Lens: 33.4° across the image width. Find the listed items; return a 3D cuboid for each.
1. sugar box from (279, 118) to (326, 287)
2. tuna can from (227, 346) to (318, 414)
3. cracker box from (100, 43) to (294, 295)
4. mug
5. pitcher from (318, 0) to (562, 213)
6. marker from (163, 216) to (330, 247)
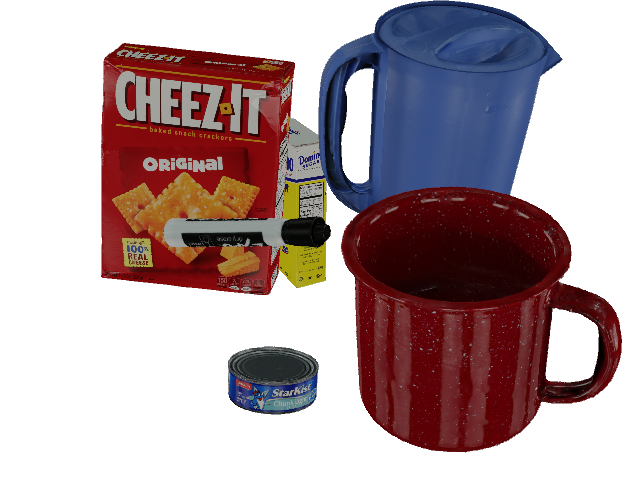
[{"bbox_3d":[-0.030,-0.044,1.239,0.048,0.176,0.093,-14,27,-22],"label":"sugar box"},{"bbox_3d":[-0.045,0.131,1.005,0.086,0.034,0.086,3,16,-1],"label":"tuna can"},{"bbox_3d":[-0.116,-0.063,0.985,0.164,0.214,0.072,7,23,4],"label":"cracker box"},{"bbox_3d":[0.067,0.037,0.450,0.117,0.081,0.093,10,34,20],"label":"mug"},{"bbox_3d":[0.089,-0.062,0.871,0.149,0.243,0.144,23,38,24],"label":"pitcher"},{"bbox_3d":[-0.047,-0.005,0.666,0.121,0.020,0.020,0,0,33],"label":"marker"}]
